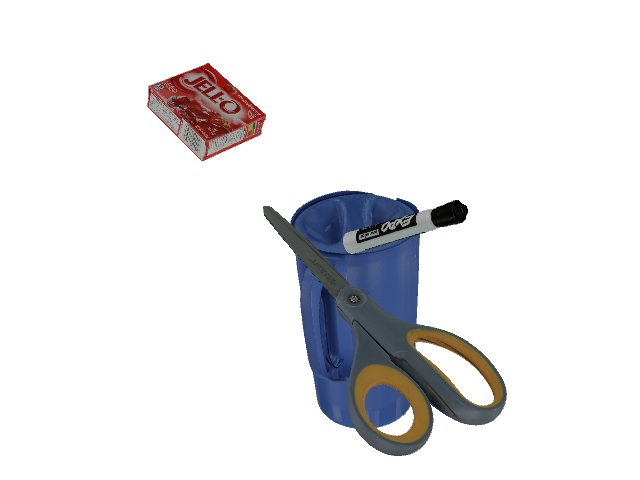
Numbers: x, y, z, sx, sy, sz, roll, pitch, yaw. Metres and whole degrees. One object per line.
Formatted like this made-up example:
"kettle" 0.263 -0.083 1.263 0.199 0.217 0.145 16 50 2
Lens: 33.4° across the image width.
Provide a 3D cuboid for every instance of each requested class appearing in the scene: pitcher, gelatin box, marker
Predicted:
"pitcher" 0.037 0.083 1.127 0.149 0.243 0.145 -13 31 -14
"gelatin box" -0.108 -0.123 1.003 0.073 0.030 0.089 -28 62 -35
"marker" 0.069 -0.011 0.872 0.121 0.020 0.020 -17 -11 40

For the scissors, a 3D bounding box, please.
"scissors" 0.013 0.052 0.620 0.202 0.016 0.096 32 53 24
